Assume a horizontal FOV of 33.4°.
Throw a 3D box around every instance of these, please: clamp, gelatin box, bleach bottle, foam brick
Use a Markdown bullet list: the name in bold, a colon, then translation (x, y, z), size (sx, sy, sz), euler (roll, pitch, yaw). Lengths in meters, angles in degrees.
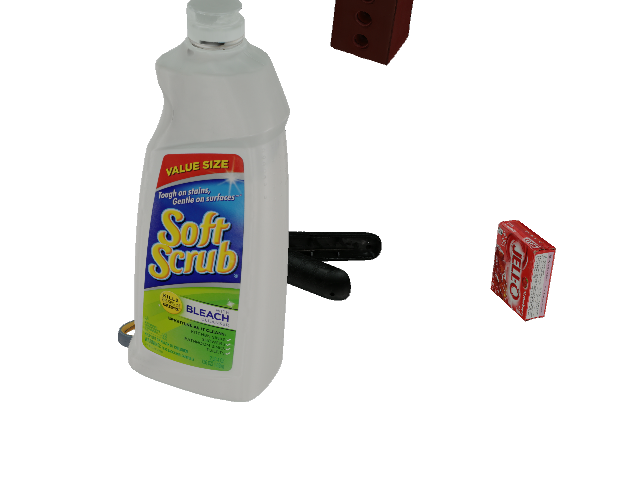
- **clamp**: translation (-0.055, 0.010, 0.908), size (0.210, 0.036, 0.164), euler (7, 12, 4)
- **gelatin box**: translation (0.221, 0.032, 1.175), size (0.030, 0.089, 0.073), euler (-10, 30, -21)
- **bleach bottle**: translation (-0.069, -0.023, 0.635), size (0.103, 0.251, 0.068), euler (15, 36, 18)
- **foam brick**: translation (0.044, -0.191, 0.857), size (0.053, 0.078, 0.051), euler (20, 48, 13)

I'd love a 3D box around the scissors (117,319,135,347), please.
- **scissors**: translation (-0.115, 0.096, 1.149), size (0.201, 0.016, 0.096), euler (-7, 31, -25)
